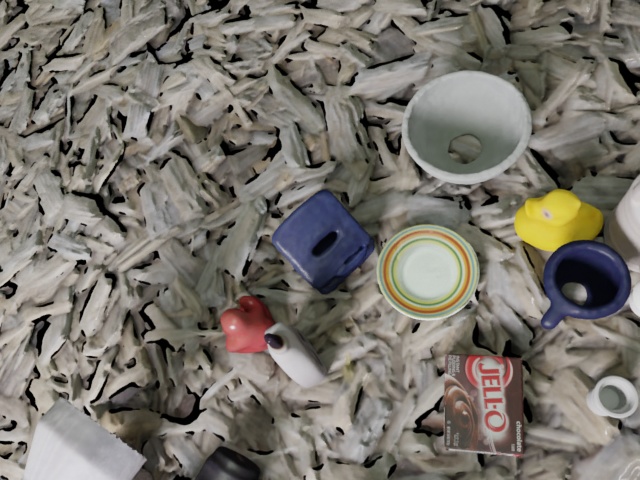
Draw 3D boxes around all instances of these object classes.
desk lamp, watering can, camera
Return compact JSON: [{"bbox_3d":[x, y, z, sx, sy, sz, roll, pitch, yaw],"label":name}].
[{"bbox_3d":[-0.272,0.290,0.647,0.117,0.214,0.203,26,78,19],"label":"desk lamp"},{"bbox_3d":[0.392,-0.043,0.639,0.100,0.194,0.173,-8,69,9],"label":"watering can"},{"bbox_3d":[-0.117,0.324,0.664,0.143,0.101,0.137,26,77,19],"label":"camera"}]

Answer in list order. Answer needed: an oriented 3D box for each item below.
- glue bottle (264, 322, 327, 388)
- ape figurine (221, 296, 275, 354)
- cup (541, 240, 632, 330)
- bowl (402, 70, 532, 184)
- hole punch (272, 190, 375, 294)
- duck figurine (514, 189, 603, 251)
[{"bbox_3d":[-0.037,0.130,0.678,0.037,0.173,0.078,-34,67,-1],"label":"glue bottle"},{"bbox_3d":[-0.099,0.110,0.741,0.076,0.092,0.078,33,80,21],"label":"ape figurine"},{"bbox_3d":[0.297,0.066,0.673,0.091,0.095,0.118,40,83,22],"label":"cup"},{"bbox_3d":[0.197,-0.142,0.780,0.167,0.075,0.167,-4,70,11],"label":"bowl"},{"bbox_3d":[0.007,0.003,0.759,0.109,0.091,0.101,-43,68,-5],"label":"hole punch"},{"bbox_3d":[0.300,-0.033,0.713,0.104,0.086,0.077,4,71,13],"label":"duck figurine"}]
